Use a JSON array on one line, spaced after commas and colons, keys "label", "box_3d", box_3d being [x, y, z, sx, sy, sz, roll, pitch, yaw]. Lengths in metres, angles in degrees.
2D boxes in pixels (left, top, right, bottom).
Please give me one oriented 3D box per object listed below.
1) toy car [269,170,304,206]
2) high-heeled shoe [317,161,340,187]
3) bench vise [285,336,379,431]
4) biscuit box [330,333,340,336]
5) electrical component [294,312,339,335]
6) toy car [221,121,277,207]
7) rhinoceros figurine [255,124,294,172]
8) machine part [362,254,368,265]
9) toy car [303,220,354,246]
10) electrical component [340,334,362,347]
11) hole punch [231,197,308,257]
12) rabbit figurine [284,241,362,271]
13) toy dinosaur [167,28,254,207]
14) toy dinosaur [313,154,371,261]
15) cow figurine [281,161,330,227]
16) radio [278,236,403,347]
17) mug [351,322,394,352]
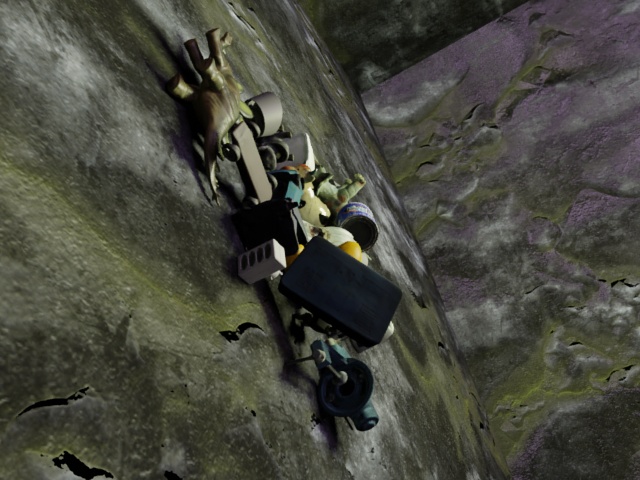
[{"label": "toy car", "box_3d": [-0.089, -0.079, 1.208, 0.102, 0.109, 0.162, 72, 15, -48]}, {"label": "high-heeled shoe", "box_3d": [-0.010, -0.185, 1.696, 0.145, 0.086, 0.248, 37, -10, 17]}, {"label": "bench vise", "box_3d": [0.037, 0.258, 1.074, 0.240, 0.129, 0.224, 53, 17, -45]}, {"label": "biscuit box", "box_3d": [0.021, 0.128, 1.300, 0.059, 0.063, 0.202, 15, 51, -68]}, {"label": "electrical component", "box_3d": [-0.006, 0.173, 1.119, 0.063, 0.094, 0.021, 47, 61, -45]}, {"label": "toy car", "box_3d": [-0.142, -0.146, 1.074, 0.089, 0.053, 0.201, -55, 146, -30]}, {"label": "rhinoceros figurine", "box_3d": [-0.122, -0.225, 1.307, 0.190, 0.112, 0.073, -112, -161, -59]}, {"label": "machine part", "box_3d": [0.061, 0.038, 1.493, 0.243, 0.079, 0.079, 33, 34, -47]}, {"label": "toy car", "box_3d": [-0.003, -0.004, 1.277, 0.202, 0.056, 0.074, 11, 38, -18]}, {"label": "electrical component", "box_3d": [0.080, 0.213, 1.337, 0.119, 0.075, 0.047, 68, 16, 4]}, {"label": "hole punch", "box_3d": [-0.091, -0.024, 1.081, 0.092, 0.142, 0.115, -30, 108, -71]}, {"label": "rabbit figurine", "box_3d": [0.015, 0.066, 1.184, 0.121, 0.173, 0.162, 53, 16, -45]}, {"label": "toy dinosaur", "box_3d": [-0.215, -0.283, 1.121, 0.198, 0.105, 0.471, 53, 30, -44]}, {"label": "toy dinosaur", "box_3d": [0.047, -0.061, 1.538, 0.131, 0.192, 0.404, 31, -36, 56]}, {"label": "cow figurine", "box_3d": [-0.040, -0.104, 1.320, 0.194, 0.127, 0.086, 52, -5, -37]}, {"label": "radio", "box_3d": [0.043, 0.101, 1.076, 0.230, 0.131, 0.073, 33, -18, 0]}, {"label": "mug", "box_3d": [0.141, 0.237, 1.422, 0.080, 0.107, 0.109, 65, 19, -3]}]
